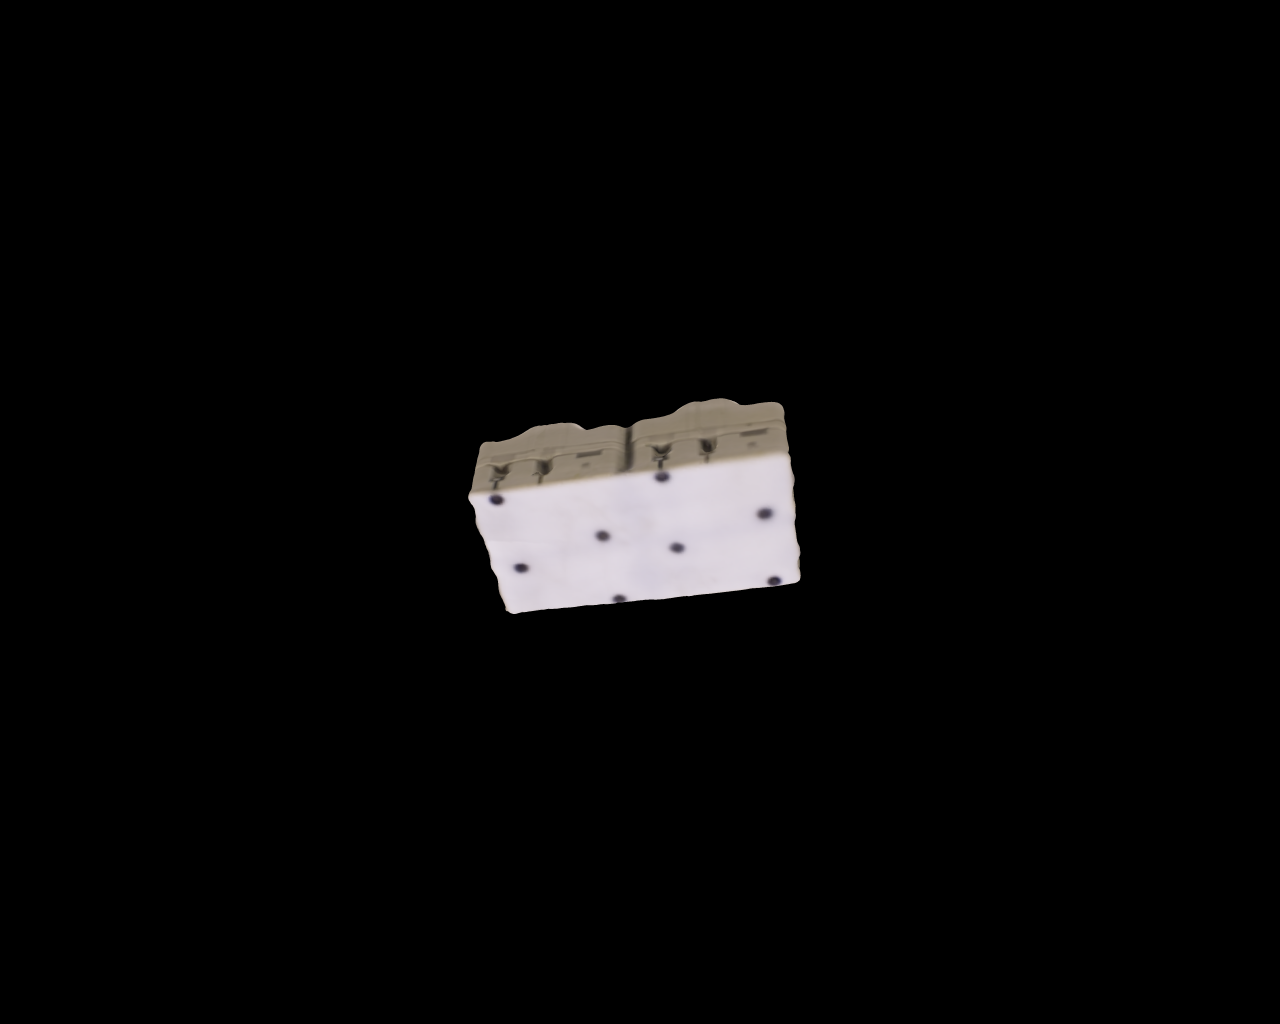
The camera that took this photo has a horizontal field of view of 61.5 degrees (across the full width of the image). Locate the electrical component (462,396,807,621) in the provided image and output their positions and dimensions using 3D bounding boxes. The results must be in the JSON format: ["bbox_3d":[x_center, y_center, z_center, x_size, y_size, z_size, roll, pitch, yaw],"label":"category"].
[{"bbox_3d":[0.001,-0.003,0.650,0.186,0.105,0.060,-7,40,6],"label":"electrical component"}]
